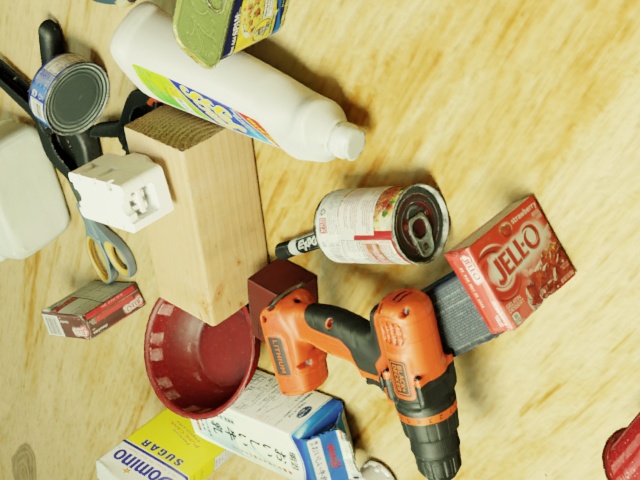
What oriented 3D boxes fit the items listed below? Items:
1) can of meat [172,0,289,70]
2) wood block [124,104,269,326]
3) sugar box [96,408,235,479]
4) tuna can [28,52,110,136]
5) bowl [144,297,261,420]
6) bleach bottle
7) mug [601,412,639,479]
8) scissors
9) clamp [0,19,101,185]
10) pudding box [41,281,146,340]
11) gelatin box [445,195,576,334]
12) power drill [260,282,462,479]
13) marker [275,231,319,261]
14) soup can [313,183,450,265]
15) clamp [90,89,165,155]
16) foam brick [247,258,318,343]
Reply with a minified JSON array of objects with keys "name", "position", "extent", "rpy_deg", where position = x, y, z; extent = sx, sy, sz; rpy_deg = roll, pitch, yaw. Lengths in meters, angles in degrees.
[{"name":"can of meat","position":[-0.070,-0.204,0.892],"extent":[0.057,0.083,0.102],"rpy_deg":[42,142,18]},{"name":"wood block","position":[-0.119,-0.031,1.078],"extent":[0.091,0.090,0.206],"rpy_deg":[23,134,36]},{"name":"sugar box","position":[-0.171,0.251,1.282],"extent":[0.093,0.175,0.048],"rpy_deg":[37,140,24]},{"name":"tuna can","position":[-0.271,-0.158,1.152],"extent":[0.034,0.086,0.086],"rpy_deg":[33,139,29]},{"name":"bowl","position":[-0.120,0.118,1.190],"extent":[0.162,0.055,0.162],"rpy_deg":[-4,83,35]},{"name":"bleach bottle","position":[-0.068,-0.132,0.950],"extent":[0.251,0.068,0.102],"rpy_deg":[27,166,31]},{"name":"mug","position":[0.281,0.159,0.792],"extent":[0.117,0.093,0.082],"rpy_deg":[19,133,-3]},{"name":"scissors","position":[-0.276,-0.030,1.316],"extent":[0.096,0.016,0.202],"rpy_deg":[16,128,39]},{"name":"clamp","position":[-0.303,-0.147,1.238],"extent":[0.165,0.036,0.210],"rpy_deg":[-23,100,51]},{"name":"pudding box","position":[-0.290,0.088,1.361],"extent":[0.114,0.089,0.039],"rpy_deg":[2,117,48]},{"name":"gelatin box","position":[0.148,0.019,0.819],"extent":[0.030,0.089,0.073],"rpy_deg":[-22,100,54]},{"name":"power drill","position":[0.040,0.118,0.946],"extent":[0.188,0.057,0.184],"rpy_deg":[8,120,42]},{"name":"marker","position":[-0.007,0.001,1.037],"extent":[0.121,0.020,0.020],"rpy_deg":[-19,103,52]},{"name":"soup can","position":[0.051,-0.013,0.920],"extent":[0.102,0.068,0.068],"rpy_deg":[0,117,49]},{"name":"clamp","position":[-0.200,-0.114,1.139],"extent":[0.120,0.039,0.172],"rpy_deg":[58,135,21]},{"name":"foam brick","position":[-0.037,0.067,1.095],"extent":[0.053,0.051,0.078],"rpy_deg":[28,136,34]}]
